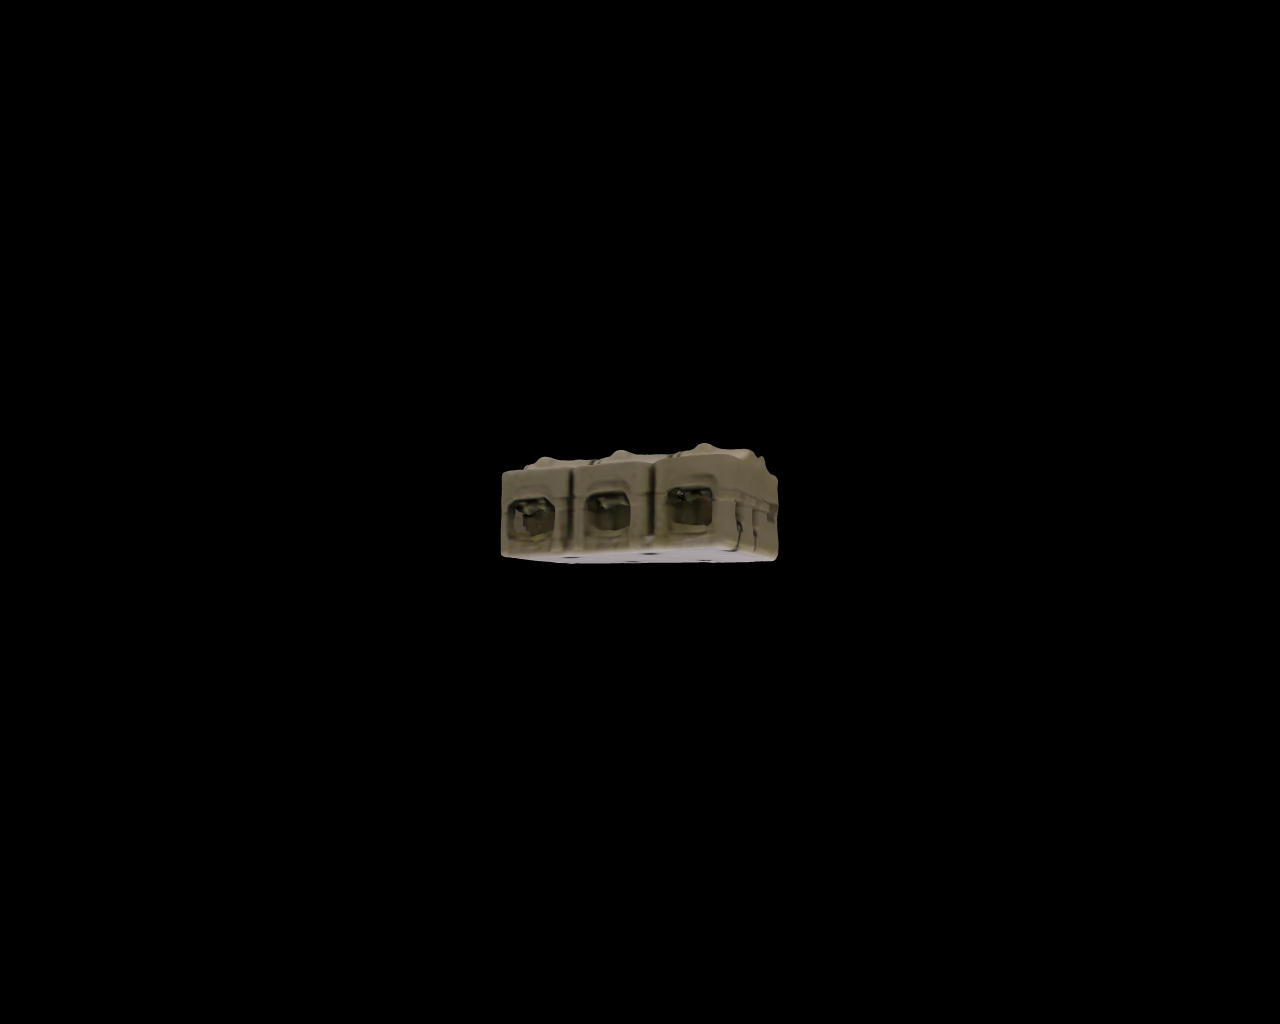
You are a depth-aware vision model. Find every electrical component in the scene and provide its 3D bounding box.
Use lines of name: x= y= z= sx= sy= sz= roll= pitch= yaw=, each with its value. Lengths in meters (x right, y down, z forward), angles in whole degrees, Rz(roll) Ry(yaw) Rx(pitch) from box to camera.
electrical component: x=0.001 y=-0.003 z=0.650 sx=0.150 sy=0.061 sz=0.089 roll=-3 pitch=-7 yaw=26
